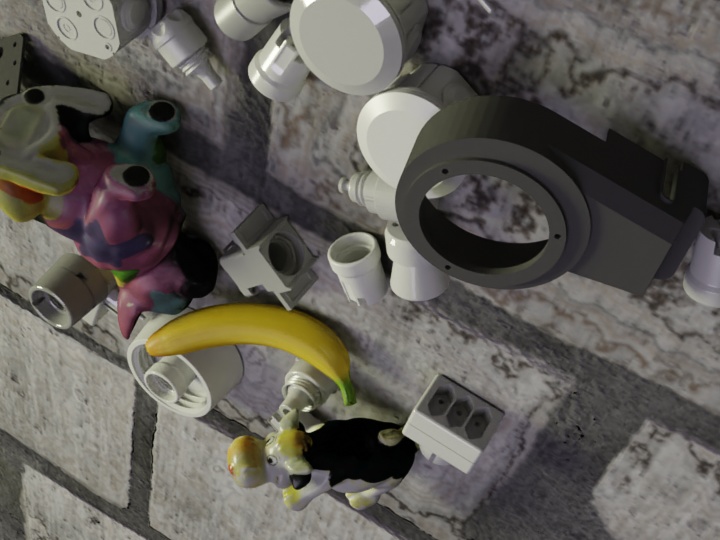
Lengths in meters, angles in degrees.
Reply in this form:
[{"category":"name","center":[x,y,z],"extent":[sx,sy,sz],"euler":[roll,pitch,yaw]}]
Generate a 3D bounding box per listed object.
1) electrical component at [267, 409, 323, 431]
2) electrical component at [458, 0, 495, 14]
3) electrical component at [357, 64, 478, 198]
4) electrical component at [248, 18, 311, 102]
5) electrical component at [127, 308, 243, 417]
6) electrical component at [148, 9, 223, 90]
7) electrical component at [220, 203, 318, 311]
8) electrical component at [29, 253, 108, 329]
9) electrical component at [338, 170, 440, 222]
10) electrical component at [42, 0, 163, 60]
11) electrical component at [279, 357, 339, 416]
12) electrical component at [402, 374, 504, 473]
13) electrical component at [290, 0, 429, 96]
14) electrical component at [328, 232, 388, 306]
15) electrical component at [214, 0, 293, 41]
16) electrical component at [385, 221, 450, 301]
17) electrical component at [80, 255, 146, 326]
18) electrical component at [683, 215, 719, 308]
[{"category":"electrical component","center":[-0.060,0.148,1.022],"extent":[0.046,0.040,0.040],"euler":[46,140,1]},{"category":"electrical component","center":[0.058,-0.182,0.618],"extent":[0.076,0.047,0.066],"euler":[47,139,-10]},{"category":"electrical component","center":[0.043,-0.092,0.711],"extent":[0.080,0.051,0.080],"euler":[20,137,20]},{"category":"electrical component","center":[-0.050,-0.145,0.740],"extent":[0.040,0.040,0.046],"euler":[41,134,-2]},{"category":"electrical component","center":[-0.174,0.094,1.038],"extent":[0.108,0.060,0.108],"euler":[20,136,21]},{"category":"electrical component","center":[-0.125,-0.159,0.786],"extent":[0.035,0.035,0.061],"euler":[-21,116,46]},{"category":"electrical component","center":[-0.077,-0.008,0.887],"extent":[0.064,0.042,0.081],"euler":[-15,117,47]},{"category":"electrical component","center":[-0.264,0.020,0.971],"extent":[0.055,0.047,0.055],"euler":[21,137,20]},{"category":"electrical component","center":[0.021,-0.056,0.770],"extent":[0.078,0.040,0.040],"euler":[11,133,29]},{"category":"electrical component","center":[-0.189,-0.198,0.785],"extent":[0.080,0.051,0.080],"euler":[20,137,20]},{"category":"electrical component","center":[-0.048,0.105,0.954],"extent":[0.048,0.062,0.048],"euler":[20,137,20]},{"category":"electrical component","center":[0.073,0.139,0.907],"extent":[0.066,0.047,0.076],"euler":[31,139,9]},{"category":"electrical component","center":[0.000,-0.156,0.683],"extent":[0.080,0.051,0.080],"euler":[20,137,20]},{"category":"electrical component","center":[0.000,0.000,0.839],"extent":[0.040,0.040,0.046],"euler":[9,137,31]},{"category":"electrical component","center":[-0.069,-0.181,0.720],"extent":[0.044,0.044,0.065],"euler":[50,143,-13]},{"category":"electrical component","center":[0.042,-0.012,0.791],"extent":[0.045,0.045,0.055],"euler":[15,134,26]},{"category":"electrical component","center":[-0.232,0.020,1.023],"extent":[0.076,0.047,0.083],"euler":[37,140,2]},{"category":"electrical component","center":[0.224,-0.006,0.666],"extent":[0.040,0.040,0.046],"euler":[17,131,24]}]
